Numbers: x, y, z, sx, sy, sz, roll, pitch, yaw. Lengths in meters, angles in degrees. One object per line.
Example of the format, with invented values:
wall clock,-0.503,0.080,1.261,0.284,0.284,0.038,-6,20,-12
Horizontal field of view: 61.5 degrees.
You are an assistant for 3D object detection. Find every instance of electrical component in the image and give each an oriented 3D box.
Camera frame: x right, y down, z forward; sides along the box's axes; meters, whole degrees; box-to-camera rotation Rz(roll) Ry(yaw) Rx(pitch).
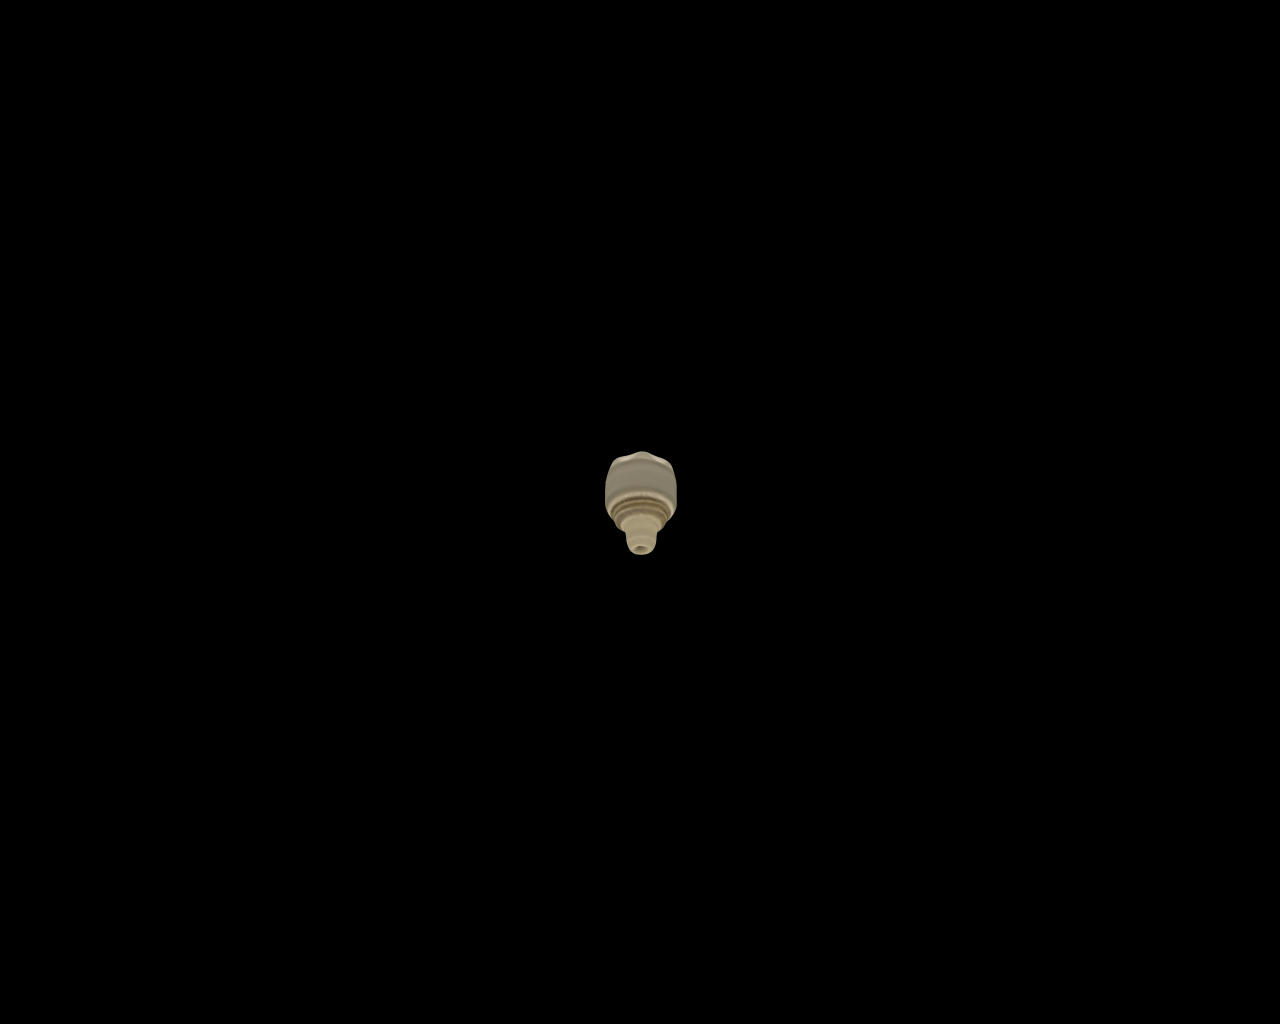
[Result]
electrical component,0.001,-0.003,0.650,0.043,0.062,0.043,0,-33,0
